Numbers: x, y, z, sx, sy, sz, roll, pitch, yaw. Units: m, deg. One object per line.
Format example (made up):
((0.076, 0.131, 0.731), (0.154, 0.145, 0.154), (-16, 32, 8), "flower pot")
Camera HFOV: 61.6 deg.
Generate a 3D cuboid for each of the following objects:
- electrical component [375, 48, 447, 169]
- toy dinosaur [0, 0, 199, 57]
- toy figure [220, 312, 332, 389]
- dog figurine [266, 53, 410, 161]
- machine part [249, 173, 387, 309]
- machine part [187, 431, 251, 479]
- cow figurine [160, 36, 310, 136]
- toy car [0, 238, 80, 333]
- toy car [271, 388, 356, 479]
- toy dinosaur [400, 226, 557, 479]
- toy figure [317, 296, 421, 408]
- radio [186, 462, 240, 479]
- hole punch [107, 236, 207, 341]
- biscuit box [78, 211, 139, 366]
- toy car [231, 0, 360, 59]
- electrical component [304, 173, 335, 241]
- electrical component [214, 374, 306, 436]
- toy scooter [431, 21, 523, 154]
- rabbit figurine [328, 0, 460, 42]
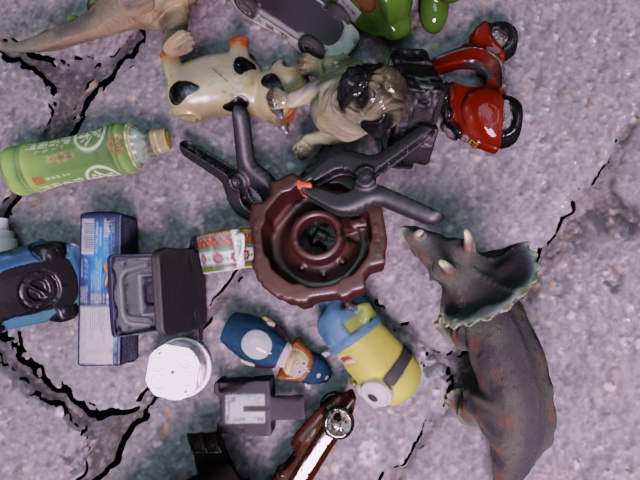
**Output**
((0.110, -0.160, 0.687), (0.058, 0.134, 0.115), (3, 44, -6), "electrical component")
((-0.218, -0.333, 0.711), (0.471, 0.104, 0.199), (-26, 51, -4), "toy dinosaur")
((-0.056, 0.149, 0.709), (0.154, 0.058, 0.064), (26, 116, 3), "toy figure")
((0.054, -0.179, 0.650), (0.121, 0.191, 0.172), (51, 59, -30), "dog figurine")
((-0.001, -0.002, 0.661), (0.179, 0.056, 0.179), (-2, 73, 7), "machine part")
((-0.129, 0.302, 0.686), (0.084, 0.039, 0.138), (-10, 114, 8), "machine part")
((-0.110, -0.203, 0.730), (0.195, 0.085, 0.127), (-8, 78, 0), "cow figurine")
((-0.396, 0.062, 0.707), (0.161, 0.103, 0.109), (-20, 106, -41), "toy car")
((-0.019, 0.273, 0.677), (0.053, 0.089, 0.202), (31, 88, 1), "toy car")
((0.212, 0.160, 0.625), (0.131, 0.192, 0.404), (-16, 83, 3), "toy dinosaur")
((0.057, 0.130, 0.692), (0.089, 0.082, 0.180), (-32, 81, -3), "toy figure")
((-0.173, 0.373, 0.644), (0.229, 0.073, 0.131), (-35, 84, 25), "radio")
((-0.208, 0.068, 0.697), (0.092, 0.115, 0.142), (-9, 84, 20), "hole punch")
((-0.284, 0.064, 0.724), (0.059, 0.063, 0.202), (-2, 84, 4), "biscuit box")
((-0.038, -0.316, 0.751), (0.202, 0.056, 0.073), (36, 86, 8), "toy car")
((0.002, -0.046, 0.731), (0.078, 0.045, 0.102), (25, 84, 25), "electrical component")
((-0.078, 0.215, 0.706), (0.119, 0.047, 0.074), (-6, 85, 2), "electrical component")
((0.195, -0.204, 0.719), (0.135, 0.075, 0.183), (0, 82, 2), "toy scooter")
((0.120, -0.359, 0.720), (0.159, 0.121, 0.170), (43, 73, 2), "rabbit figurine")
